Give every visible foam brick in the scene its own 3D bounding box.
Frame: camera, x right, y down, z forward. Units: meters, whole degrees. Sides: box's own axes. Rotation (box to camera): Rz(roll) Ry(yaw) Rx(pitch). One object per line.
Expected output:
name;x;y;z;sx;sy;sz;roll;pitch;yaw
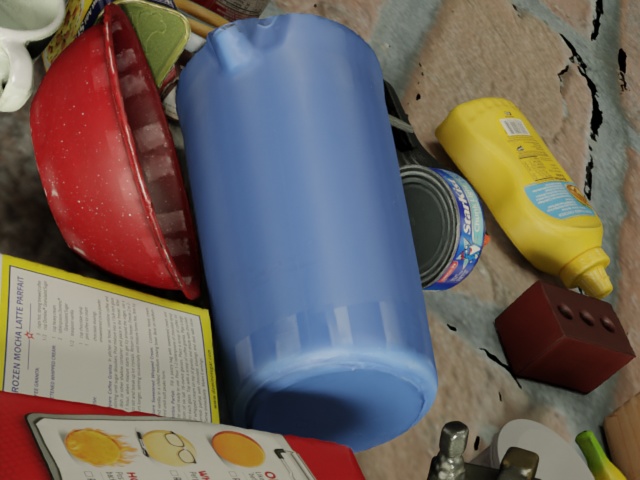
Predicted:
foam brick;0.175;0.071;0.769;0.078;0.051;0.053;17;41;-32

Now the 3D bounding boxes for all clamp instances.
clamp;0.068;-0.059;0.822;0.171;0.039;0.120;47;40;2

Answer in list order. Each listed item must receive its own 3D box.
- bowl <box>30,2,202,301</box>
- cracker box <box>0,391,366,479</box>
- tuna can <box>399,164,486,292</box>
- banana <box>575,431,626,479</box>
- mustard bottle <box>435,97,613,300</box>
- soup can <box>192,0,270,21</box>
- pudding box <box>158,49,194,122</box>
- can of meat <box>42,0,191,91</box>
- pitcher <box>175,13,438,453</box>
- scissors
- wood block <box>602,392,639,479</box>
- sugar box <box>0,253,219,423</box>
bowl;-0.110;-0.039;0.563;0.055;0.162;0.162;-15;50;0
cracker box;-0.070;0.135;0.381;0.213;0.072;0.164;14;23;-24
tuna can;0.069;-0.007;0.721;0.033;0.086;0.086;4;49;-45
banana;0.186;0.210;0.628;0.069;0.037;0.198;37;29;-34
mustard bottle;0.179;-0.031;0.882;0.096;0.058;0.192;-4;54;-46
soup can;-0.064;-0.194;0.785;0.068;0.102;0.068;26;37;-22
pudding box;-0.065;-0.111;0.747;0.113;0.039;0.090;17;41;-32
can of meat;-0.130;-0.128;0.647;0.057;0.102;0.084;9;43;-37
pitcher;-0.004;0.001;0.617;0.149;0.145;0.243;8;48;-22
scissors;-0.028;-0.121;0.728;0.201;0.016;0.096;14;25;-41
wood block;0.263;0.190;0.687;0.090;0.091;0.206;25;37;-22
sugar box;-0.133;0.056;0.486;0.176;0.048;0.093;17;40;-27
